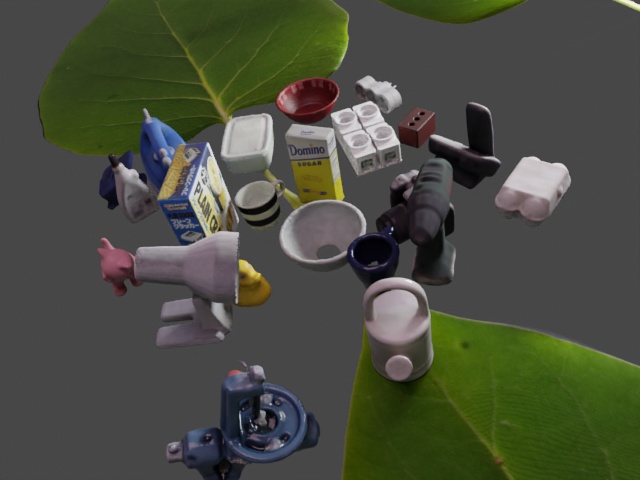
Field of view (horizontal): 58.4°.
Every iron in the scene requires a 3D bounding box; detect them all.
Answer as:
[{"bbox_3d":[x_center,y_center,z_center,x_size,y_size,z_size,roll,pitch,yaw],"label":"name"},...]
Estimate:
[{"bbox_3d":[-0.355,-0.192,1.318,0.119,0.142,0.257,-25,47,-10],"label":"iron"}]

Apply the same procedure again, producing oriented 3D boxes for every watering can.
[{"bbox_3d":[0.120,0.131,0.864,0.101,0.194,0.172,-20,46,-5],"label":"watering can"}]

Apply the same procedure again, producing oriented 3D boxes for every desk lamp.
[{"bbox_3d":[-0.211,0.083,0.974,0.203,0.214,0.118,-9,46,5],"label":"desk lamp"}]

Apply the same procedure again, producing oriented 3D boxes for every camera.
[{"bbox_3d":[0.168,-0.060,1.098,0.137,0.101,0.142,-28,47,-13],"label":"camera"}]

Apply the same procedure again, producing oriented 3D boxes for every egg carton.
[{"bbox_3d":[0.408,-0.094,1.095,0.107,0.069,0.150,22,56,30],"label":"egg carton"}]

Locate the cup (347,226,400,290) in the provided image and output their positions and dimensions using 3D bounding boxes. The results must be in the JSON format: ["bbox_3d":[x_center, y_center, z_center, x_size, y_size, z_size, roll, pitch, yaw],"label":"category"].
[{"bbox_3d":[0.105,0.039,1.023,0.091,0.095,0.118,18,54,27],"label":"cup"}]

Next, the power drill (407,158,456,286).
[{"bbox_3d":[0.191,-0.021,0.980,0.075,0.209,0.229,3,48,16],"label":"power drill"}]

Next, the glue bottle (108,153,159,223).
[{"bbox_3d":[-0.414,-0.118,1.240,0.078,0.173,0.037,-33,49,-17],"label":"glue bottle"}]

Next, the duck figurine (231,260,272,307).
[{"bbox_3d":[-0.146,0.071,1.060,0.104,0.086,0.078,15,53,26],"label":"duck figurine"}]

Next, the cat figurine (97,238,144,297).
[{"bbox_3d":[-0.400,0.044,1.123,0.067,0.118,0.127,-30,48,-14],"label":"cat figurine"}]

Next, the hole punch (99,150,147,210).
[{"bbox_3d":[-0.466,-0.141,1.331,0.101,0.091,0.108,-15,46,-1],"label":"hole punch"}]

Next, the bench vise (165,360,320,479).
[{"bbox_3d":[-0.112,0.260,0.780,0.208,0.220,0.121,-30,48,-15],"label":"bench vise"}]

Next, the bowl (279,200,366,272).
[{"bbox_3d":[0.010,0.004,1.093,0.167,0.075,0.167,-7,46,7],"label":"bowl"}]

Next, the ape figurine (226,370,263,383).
[{"bbox_3d":[-0.124,0.237,0.893,0.078,0.092,0.076,-31,48,-16],"label":"ape figurine"}]

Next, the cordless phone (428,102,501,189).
[{"bbox_3d":[0.288,-0.210,1.151,0.147,0.185,0.094,29,60,34],"label":"cordless phone"}]
